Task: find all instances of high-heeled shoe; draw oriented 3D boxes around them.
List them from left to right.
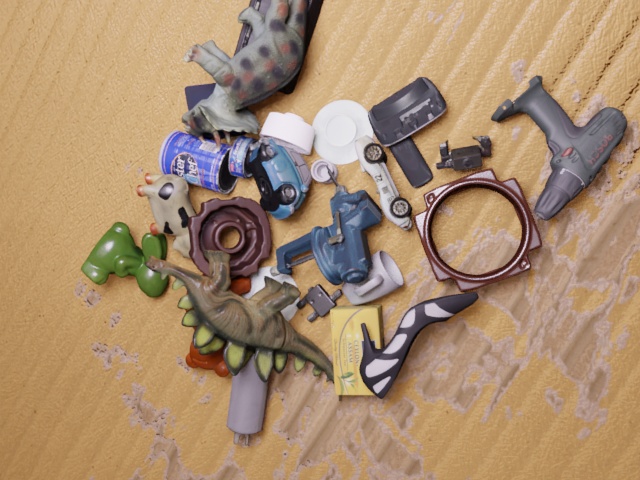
[{"bbox_3d":[0.183,0.189,0.969,0.249,0.086,0.145,-20,84,13],"label":"high-heeled shoe"}]

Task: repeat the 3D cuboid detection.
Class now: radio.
[{"bbox_3d":[-0.087,-0.428,1.098,0.131,0.073,0.229,20,95,13],"label":"radio"}]

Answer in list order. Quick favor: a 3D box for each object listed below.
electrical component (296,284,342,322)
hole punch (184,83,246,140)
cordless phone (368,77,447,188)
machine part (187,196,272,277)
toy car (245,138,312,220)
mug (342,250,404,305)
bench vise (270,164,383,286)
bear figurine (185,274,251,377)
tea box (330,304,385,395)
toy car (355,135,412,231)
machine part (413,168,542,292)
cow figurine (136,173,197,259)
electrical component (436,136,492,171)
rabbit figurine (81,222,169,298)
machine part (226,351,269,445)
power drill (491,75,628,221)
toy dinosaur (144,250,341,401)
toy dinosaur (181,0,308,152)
[{"bbox_3d":[-0.001,0.122,1.104,0.094,0.021,0.063,-42,80,12],"label":"electrical component"},{"bbox_3d":[-0.216,-0.273,1.129,0.142,0.092,0.115,-4,93,11],"label":"hole punch"},{"bbox_3d":[0.190,-0.205,1.034,0.147,0.089,0.184,-30,94,12],"label":"cordless phone"},{"bbox_3d":[-0.185,-0.006,1.094,0.179,0.056,0.179,-2,96,-22],"label":"machine part"},{"bbox_3d":[-0.073,-0.127,1.061,0.103,0.109,0.161,-24,94,-31],"label":"toy car"},{"bbox_3d":[0.095,0.085,1.040,0.107,0.109,0.081,-36,94,24],"label":"mug"},{"bbox_3d":[0.003,0.001,1.041,0.241,0.128,0.224,-24,62,21],"label":"bench vise"},{"bbox_3d":[-0.218,0.175,1.128,0.120,0.132,0.195,7,112,25],"label":"bear figurine"},{"bbox_3d":[0.077,0.214,1.060,0.098,0.068,0.169,-5,88,15],"label":"tea box"},{"bbox_3d":[0.125,-0.108,1.041,0.056,0.073,0.201,-25,85,10],"label":"toy car"},{"bbox_3d":[0.288,-0.017,0.994,0.201,0.087,0.201,-21,85,13],"label":"machine part"},{"bbox_3d":[-0.291,-0.047,1.126,0.127,0.085,0.194,-1,123,12],"label":"cow figurine"},{"bbox_3d":[0.270,-0.164,1.010,0.102,0.078,0.045,-6,113,20],"label":"electrical component"},{"bbox_3d":[-0.400,0.047,1.182,0.170,0.121,0.159,36,92,-6],"label":"rabbit figurine"},{"bbox_3d":[-0.145,0.307,1.115,0.079,0.079,0.243,9,91,15],"label":"machine part"},{"bbox_3d":[0.405,-0.176,0.950,0.232,0.086,0.207,-43,72,-1],"label":"power drill"},{"bbox_3d":[-0.127,0.161,1.039,0.471,0.105,0.198,29,81,-14],"label":"toy dinosaur"},{"bbox_3d":[-0.111,-0.337,1.014,0.405,0.131,0.192,-39,108,3],"label":"toy dinosaur"}]
